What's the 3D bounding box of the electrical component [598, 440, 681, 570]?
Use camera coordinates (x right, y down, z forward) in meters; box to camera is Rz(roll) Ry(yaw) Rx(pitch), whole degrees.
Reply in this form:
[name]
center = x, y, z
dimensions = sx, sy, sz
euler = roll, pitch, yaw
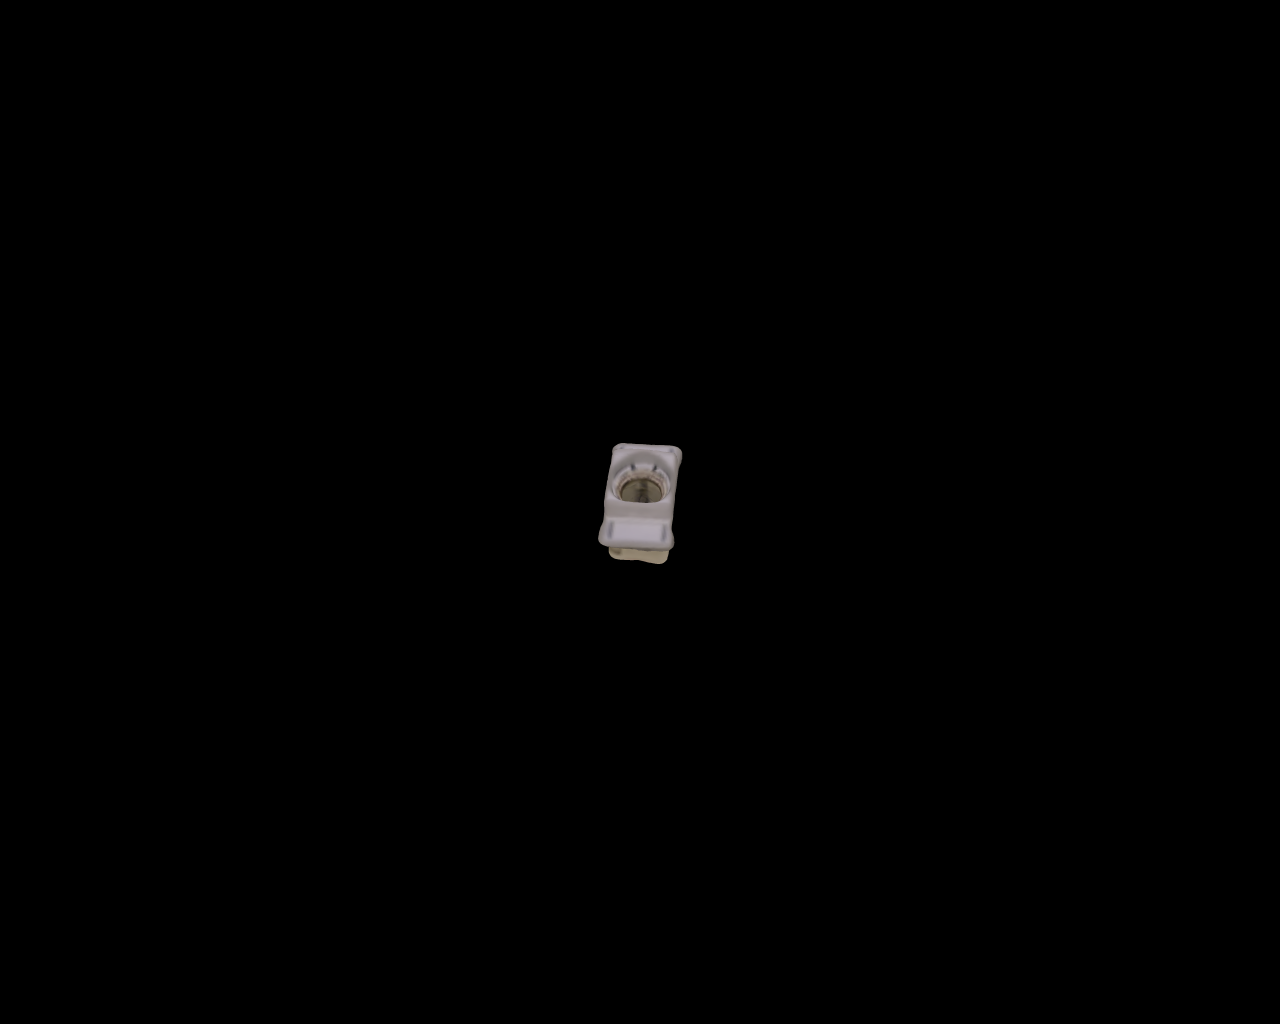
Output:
[electrical component]
center = 0.001, -0.003, 0.650
dimensions = 0.042, 0.081, 0.063
euler = 5, -39, 5
